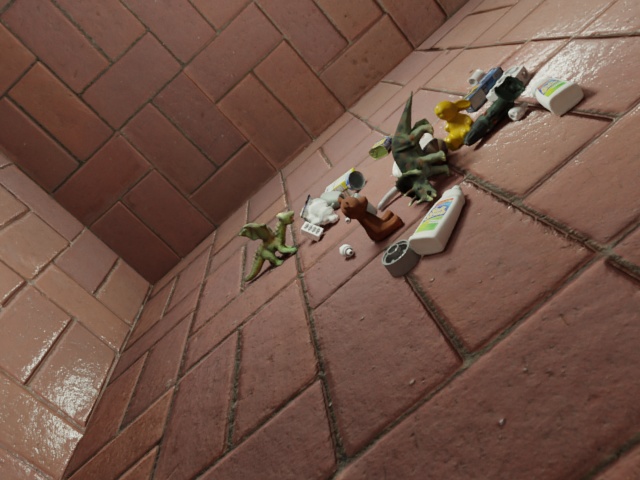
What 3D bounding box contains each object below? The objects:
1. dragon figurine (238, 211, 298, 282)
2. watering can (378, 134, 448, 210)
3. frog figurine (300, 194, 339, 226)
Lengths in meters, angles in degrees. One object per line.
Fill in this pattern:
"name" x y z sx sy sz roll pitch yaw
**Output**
"dragon figurine" -0.254 0.016 2.274 0.407 0.240 0.125 -36 23 15
"watering can" 0.337 -0.257 1.870 0.224 0.103 0.351 7 70 59
"frog figurine" 0.007 -0.111 2.206 0.119 0.160 0.140 99 -167 -47
